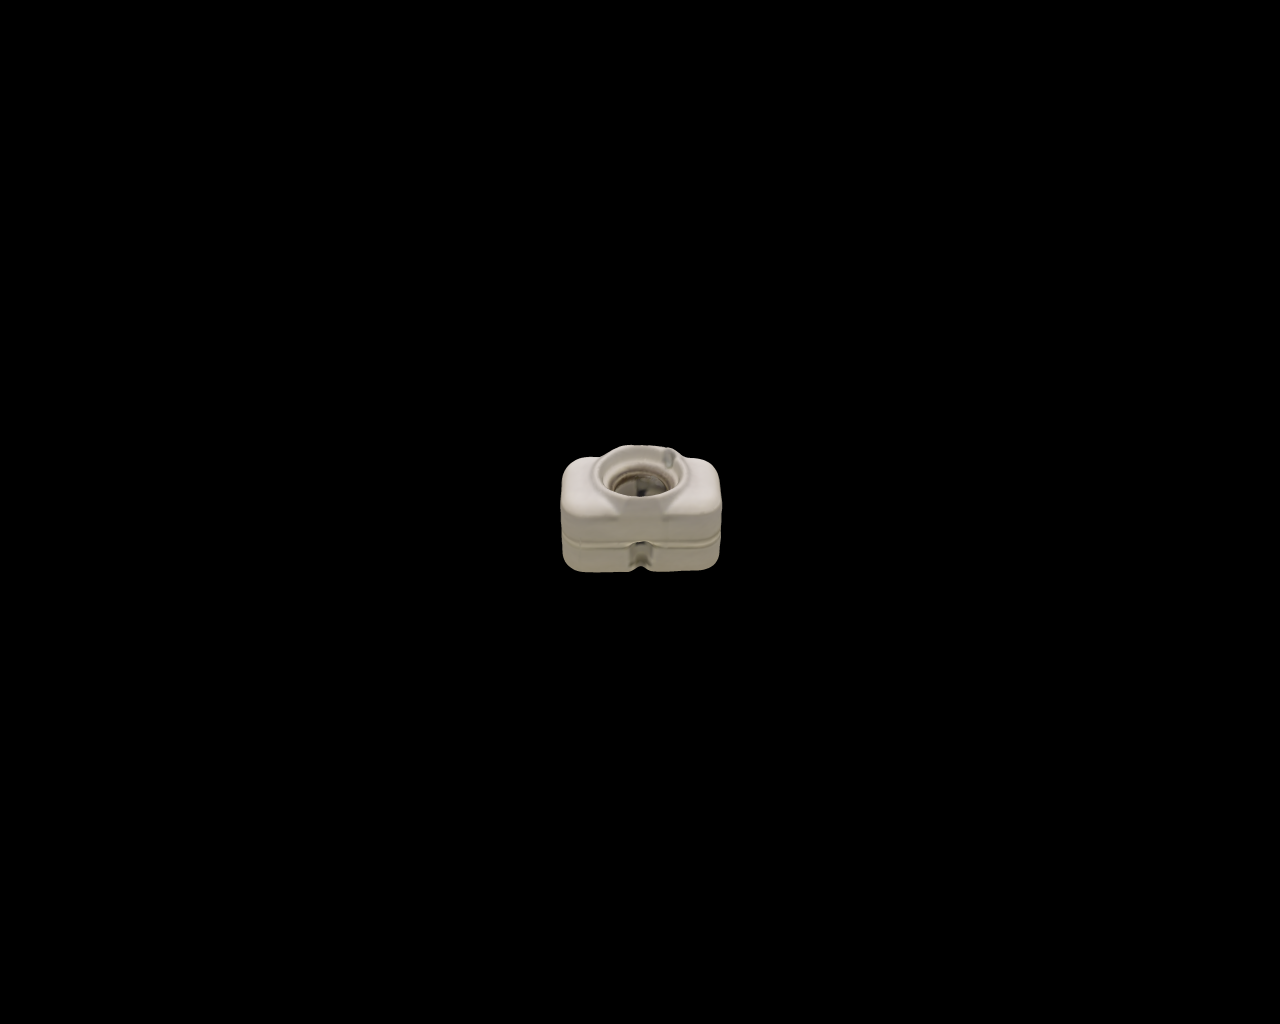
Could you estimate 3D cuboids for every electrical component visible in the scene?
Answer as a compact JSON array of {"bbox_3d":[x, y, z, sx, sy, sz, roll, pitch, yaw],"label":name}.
[{"bbox_3d":[0.001,-0.003,0.650,0.095,0.059,0.054,0,39,0],"label":"electrical component"}]
